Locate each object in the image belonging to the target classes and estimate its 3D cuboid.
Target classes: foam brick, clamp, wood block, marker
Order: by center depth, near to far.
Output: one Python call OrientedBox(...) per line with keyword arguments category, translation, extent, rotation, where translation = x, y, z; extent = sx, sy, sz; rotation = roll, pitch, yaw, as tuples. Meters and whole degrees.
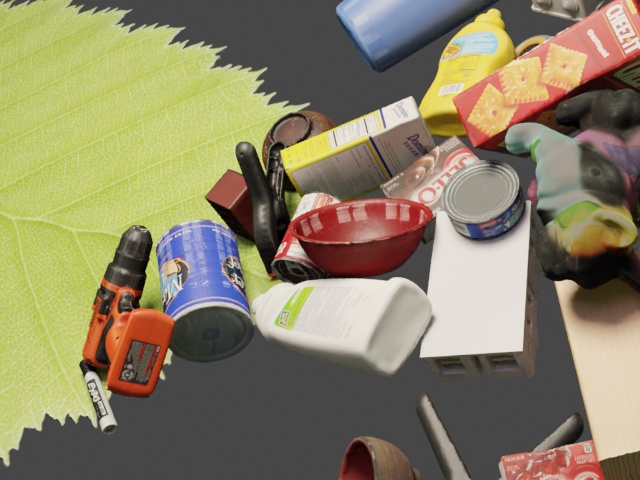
OrientedBox(category="wood block", translation=(0.290, 0.122, 0.998), extent=(0.091, 0.090, 0.206), rotation=(-17, 49, 15))
OrientedBox(category="clamp", translation=(0.145, 0.242, 1.013), extent=(0.165, 0.036, 0.210), rotation=(11, 62, 25))
OrientedBox(category="marker", translation=(-0.271, 0.187, 1.299), extent=(0.020, 0.020, 0.121), rotation=(-34, 46, 0))
OrientedBox(category="clamp", translation=(-0.058, -0.044, 1.308), extent=(0.039, 0.171, 0.120), rotation=(-3, 13, 26))
OrientedBox(category="foam brick", translation=(-0.098, -0.043, 1.350), extent=(0.053, 0.078, 0.051), rotation=(24, 70, 41))

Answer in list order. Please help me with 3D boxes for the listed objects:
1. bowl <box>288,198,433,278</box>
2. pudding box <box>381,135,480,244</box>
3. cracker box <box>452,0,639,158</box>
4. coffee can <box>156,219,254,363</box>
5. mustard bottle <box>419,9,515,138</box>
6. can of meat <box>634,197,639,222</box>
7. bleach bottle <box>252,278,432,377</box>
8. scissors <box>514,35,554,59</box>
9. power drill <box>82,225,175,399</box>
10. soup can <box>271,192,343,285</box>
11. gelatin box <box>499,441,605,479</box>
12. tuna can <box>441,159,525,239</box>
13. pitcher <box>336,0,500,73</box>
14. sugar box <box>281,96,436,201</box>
OrientedBox(category="bowl", translation=(0.047, 0.001, 1.189), extent=(0.162, 0.055, 0.162), rotation=(-6, 18, 2))
OrientedBox(category="pudding box", translation=(0.142, -0.060, 1.259), extent=(0.113, 0.039, 0.090), rotation=(-36, 47, -1))
OrientedBox(category="cracker box", translation=(0.274, -0.168, 1.153), extent=(0.214, 0.163, 0.072), rotation=(-28, 75, 28))
OrientedBox(category="coffee can", translation=(-0.139, 0.060, 1.271), extent=(0.103, 0.102, 0.140), rotation=(-24, 47, 10))
OrientedBox(category="mustard bottle", translation=(0.194, -0.217, 1.343), extent=(0.096, 0.058, 0.191), rotation=(-3, 53, 40))
OrientedBox(category="can of meat", translation=(0.330, -0.080, 1.162), extent=(0.084, 0.057, 0.102), rotation=(-46, 47, -13))
OrientedBox(category="bleach bottle", translation=(0.006, 0.081, 1.171), extent=(0.251, 0.068, 0.102), rotation=(7, 60, 55))
OrientedBox(category="scissors", translation=(0.309, -0.253, 1.306), extent=(0.202, 0.016, 0.096), rotation=(-39, 35, 16))
OrientedBox(category="power drill", translation=(-0.221, 0.088, 1.248), extent=(0.188, 0.057, 0.184), rotation=(39, 114, 65))
OrientedBox(category="soup can", translation=(-0.008, 0.002, 1.272), extent=(0.069, 0.068, 0.102), rotation=(5, 57, 31))
OrientedBox(category="gelatin box", translation=(0.214, 0.227, 0.968), extent=(0.089, 0.030, 0.073), rotation=(-10, 64, -2))
OrientedBox(category="tuna can", translation=(0.176, -0.043, 1.145), extent=(0.086, 0.033, 0.086), rotation=(-15, 49, 17))
OrientedBox(category="pitcher", translation=(0.146, -0.334, 1.428), extent=(0.243, 0.149, 0.145), rotation=(-34, 61, 5))
OrientedBox(category="sugar box", translation=(0.050, -0.102, 1.306), extent=(0.176, 0.093, 0.048), rotation=(-23, 47, 10))
